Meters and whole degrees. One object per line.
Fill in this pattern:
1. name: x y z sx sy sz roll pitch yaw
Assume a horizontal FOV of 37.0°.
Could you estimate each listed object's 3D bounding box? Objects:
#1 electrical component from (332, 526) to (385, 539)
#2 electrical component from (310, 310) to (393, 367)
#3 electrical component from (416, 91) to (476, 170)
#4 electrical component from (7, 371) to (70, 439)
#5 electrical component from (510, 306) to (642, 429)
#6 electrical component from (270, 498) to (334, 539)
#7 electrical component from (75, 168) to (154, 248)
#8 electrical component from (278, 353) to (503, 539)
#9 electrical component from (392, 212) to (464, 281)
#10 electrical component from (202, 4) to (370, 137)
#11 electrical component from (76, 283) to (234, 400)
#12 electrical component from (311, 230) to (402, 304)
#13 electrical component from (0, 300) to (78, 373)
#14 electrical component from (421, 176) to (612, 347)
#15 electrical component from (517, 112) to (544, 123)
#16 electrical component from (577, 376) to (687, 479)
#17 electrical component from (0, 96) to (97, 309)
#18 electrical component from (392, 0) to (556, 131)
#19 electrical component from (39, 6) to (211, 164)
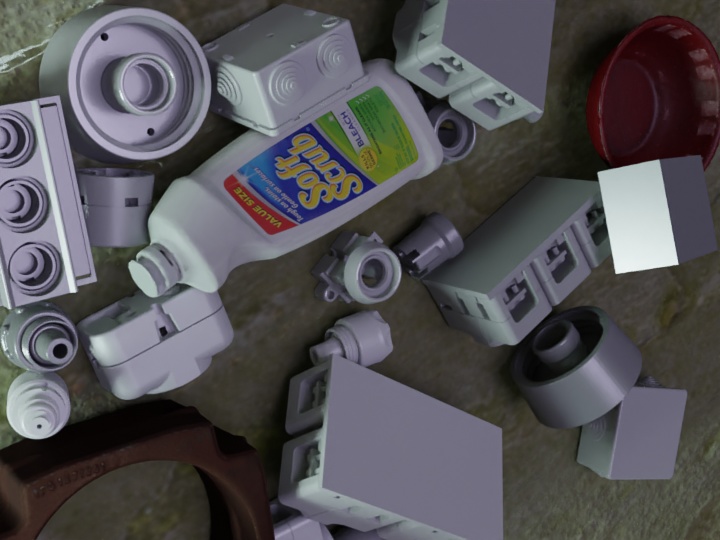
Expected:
1. electrical component: 0.009 0.215 0.884 0.065 0.044 0.044 -42 117 -25
2. electrical component: -0.009 0.059 0.845 0.062 0.043 0.043 -19 107 -27
3. electrical component: 0.059 -0.109 0.855 0.048 0.055 0.066 -32 113 -25
4. electrical component: -0.211 0.091 0.705 0.040 0.078 0.040 -3 100 -17
5. electrical component: 0.182 0.078 0.935 0.108 0.108 0.060 -46 112 -18
6. electrical component: -0.052 0.227 0.840 0.056 0.050 0.089 -22 109 -28
7. electrical component: -0.167 -0.042 0.723 0.055 0.055 0.047 -3 103 -32
8. electrical component: 0.027 0.153 0.845 0.186 0.060 0.105 27 52 -32
9. electrical component: 0.055 -0.018 0.877 0.046 0.040 0.040 -38 116 -15
10. electrical component: -0.056 -0.143 0.751 0.100 0.100 0.048 -35 127 -24
11. electrical component: -0.141 0.047 0.753 0.095 0.054 0.059 -29 112 -26
12. electrical component: 0.000 0.000 0.834 0.048 0.055 0.066 46 73 -29
13. electrical component: -0.206 0.047 0.706 0.048 0.062 0.048 -6 101 -32
14. electrical component: 0.141 -0.008 0.903 0.150 0.089 0.061 -41 117 -21
15. electrical component: 0.128 -0.146 0.901 0.062 0.043 0.043 31 81 -34
16. electrical component: 0.258 0.150 1.027 0.100 0.048 0.099 7 94 -33
17. electrical component: -0.221 -0.044 0.682 0.079 0.063 0.121 -16 106 -30
18. electrical component: 0.092 -0.213 0.825 0.105 0.060 0.186 26 62 -32
19. electrical component: -0.151 -0.123 0.715 0.108 0.060 0.108 -6 100 -32
